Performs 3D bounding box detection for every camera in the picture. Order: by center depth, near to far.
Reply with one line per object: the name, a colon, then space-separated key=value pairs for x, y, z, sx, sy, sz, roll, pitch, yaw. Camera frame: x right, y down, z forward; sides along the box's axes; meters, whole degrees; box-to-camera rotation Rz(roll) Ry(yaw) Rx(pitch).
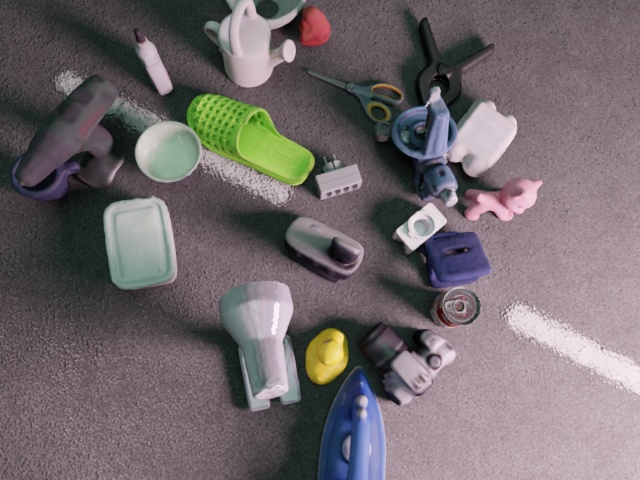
camera: x=0.148 y=0.202 z=1.017 sx=0.143 sy=0.101 sz=0.137 roll=-43 pitch=83 yaw=-10

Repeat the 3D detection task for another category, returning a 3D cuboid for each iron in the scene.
iron: x=0.061 y=0.343 z=0.963 sx=0.118 sy=0.141 sz=0.258 roll=4 pitch=78 yaw=-1

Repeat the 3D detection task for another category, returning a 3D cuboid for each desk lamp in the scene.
desk lamp: x=-0.090 y=0.181 z=0.952 sx=0.118 sy=0.213 sz=0.203 roll=-12 pitch=79 yaw=-5

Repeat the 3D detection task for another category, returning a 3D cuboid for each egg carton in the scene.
egg carton: x=0.314 y=-0.199 z=1.124 sx=0.107 sy=0.069 sz=0.150 roll=36 pitch=79 yaw=5

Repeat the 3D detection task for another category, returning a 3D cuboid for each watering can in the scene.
watering can: x=-0.133 y=-0.377 z=1.076 sx=0.173 sy=0.194 sz=0.101 roll=-1 pitch=78 yaw=-3

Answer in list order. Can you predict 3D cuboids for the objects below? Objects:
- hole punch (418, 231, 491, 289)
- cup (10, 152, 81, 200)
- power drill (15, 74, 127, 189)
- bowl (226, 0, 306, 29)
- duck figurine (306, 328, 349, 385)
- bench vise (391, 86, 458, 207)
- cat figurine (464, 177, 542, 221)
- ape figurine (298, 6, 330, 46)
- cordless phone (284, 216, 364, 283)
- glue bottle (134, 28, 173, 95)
hole punch: x=0.248 y=0.032 z=1.062 sx=0.108 sy=0.091 sz=0.101 roll=-10 pitch=79 yaw=-5
cup: x=-0.490 y=-0.114 z=1.055 sx=0.118 sy=0.095 sz=0.091 roll=-16 pitch=79 yaw=-6
power drill: x=-0.422 y=-0.167 z=1.012 sx=0.075 sy=0.208 sz=0.230 roll=25 pitch=78 yaw=3
bowl: x=-0.109 y=-0.493 z=1.162 sx=0.167 sy=0.074 sz=0.167 roll=1 pitch=78 yaw=-3
duck figurine: x=0.014 y=0.206 z=1.017 sx=0.077 sy=0.086 sz=0.105 roll=24 pitch=78 yaw=3
bench vise: x=0.215 y=-0.175 z=1.038 sx=0.121 sy=0.219 sz=0.207 roll=-36 pitch=82 yaw=-9
cat figurine: x=0.346 y=-0.081 z=1.076 sx=0.128 sy=0.117 sz=0.067 roll=-2 pitch=78 yaw=-3
ape figurine: x=-0.016 y=-0.435 z=1.146 sx=0.076 sy=0.092 sz=0.078 roll=28 pitch=78 yaw=4
cordless phone: x=0.009 y=0.004 z=1.008 sx=0.147 sy=0.185 sz=0.094 roll=25 pitch=78 yaw=3
glue bottle: x=-0.318 y=-0.342 z=1.071 sx=0.037 sy=0.173 sz=0.078 roll=-28 pitch=81 yaw=-8
